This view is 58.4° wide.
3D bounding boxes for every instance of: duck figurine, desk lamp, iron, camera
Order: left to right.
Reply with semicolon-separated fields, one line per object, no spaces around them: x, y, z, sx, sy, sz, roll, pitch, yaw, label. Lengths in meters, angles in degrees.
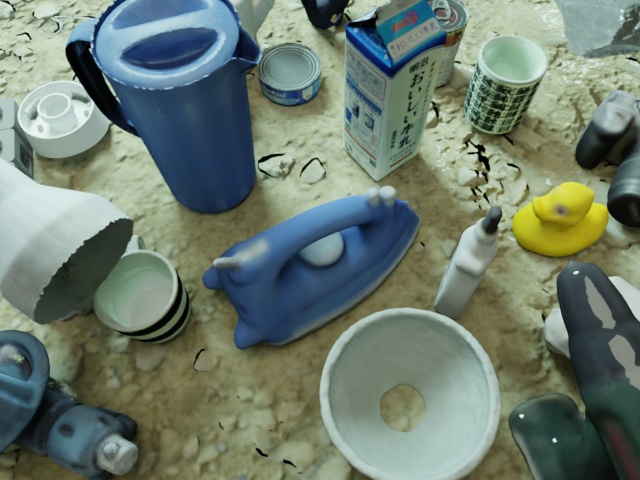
-0.271;0.002;0.553;0.203;0.213;0.118;31;67;15;desk lamp
0.005;0.002;0.593;0.258;0.141;0.118;-28;66;-14;iron
0.277;-0.032;0.642;0.104;0.086;0.077;-4;63;-2;duck figurine
0.375;-0.094;0.666;0.143;0.101;0.137;29;66;14;camera

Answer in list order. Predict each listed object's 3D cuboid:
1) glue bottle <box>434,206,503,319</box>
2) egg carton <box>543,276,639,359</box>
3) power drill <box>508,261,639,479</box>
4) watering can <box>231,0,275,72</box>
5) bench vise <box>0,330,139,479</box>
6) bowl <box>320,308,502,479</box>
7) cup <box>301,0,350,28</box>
0.152;0.016;0.568;0.037;0.173;0.078;23;65;12;glue bottle
0.307;0.108;0.579;0.150;0.069;0.107;40;69;18;egg carton
0.232;0.155;0.477;0.075;0.208;0.229;-18;64;-9;power drill
-0.129;-0.310;0.725;0.173;0.194;0.100;-34;67;-16;watering can
-0.255;0.129;0.484;0.207;0.220;0.121;4;63;2;bench vise
0.082;0.155;0.552;0.167;0.075;0.167;0;63;0;bowl
0.008;-0.334;0.793;0.091;0.095;0.118;2;63;1;cup
